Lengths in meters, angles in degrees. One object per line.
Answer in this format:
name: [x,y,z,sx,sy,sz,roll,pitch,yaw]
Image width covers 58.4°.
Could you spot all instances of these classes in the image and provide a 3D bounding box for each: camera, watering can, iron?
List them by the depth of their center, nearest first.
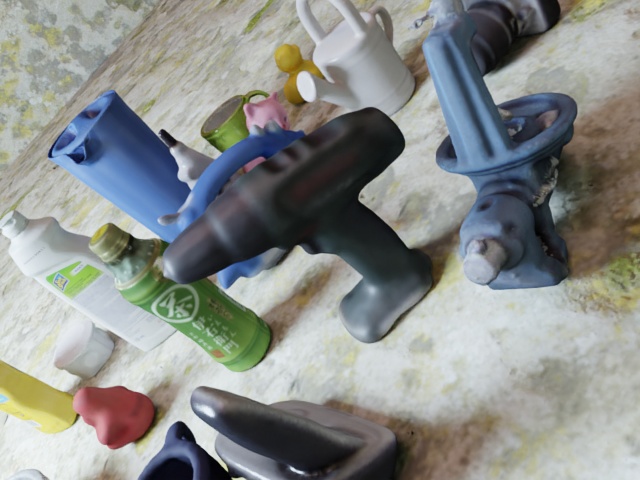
camera: [0.196,-0.275,0.712,0.142,0.101,0.137,19,68,52]
iron: [-0.087,-0.071,0.750,0.258,0.142,0.118,-53,36,-12]
watering can: [0.037,-0.253,0.768,0.100,0.195,0.173,-11,46,38]

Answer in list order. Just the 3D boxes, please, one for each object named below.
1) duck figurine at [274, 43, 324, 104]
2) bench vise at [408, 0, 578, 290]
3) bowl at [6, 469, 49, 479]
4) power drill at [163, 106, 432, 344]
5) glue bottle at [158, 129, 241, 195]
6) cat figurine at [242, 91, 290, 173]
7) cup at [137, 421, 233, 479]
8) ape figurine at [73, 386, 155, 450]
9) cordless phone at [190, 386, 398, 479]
duck figurine: [-0.046,-0.294,0.988,0.077,0.086,0.104,-18,43,33]
bench vise: [0.144,-0.076,0.454,0.121,0.220,0.207,-24,40,26]
bowl: [-0.327,0.344,0.622,0.167,0.075,0.167,-26,39,24]
power drill: [0.005,0.002,0.524,0.230,0.209,0.075,-46,35,-2]
glue bottle: [-0.171,-0.098,0.835,0.037,0.174,0.078,-7,49,41]
cat figurine: [-0.086,-0.154,0.856,0.128,0.118,0.067,-45,35,-1]
cup: [-0.105,0.226,0.503,0.091,0.095,0.117,-33,36,15]
ape figurine: [-0.249,0.201,0.676,0.076,0.092,0.078,-22,41,29]
cordless phone: [-0.041,0.145,0.443,0.147,0.186,0.094,-1,53,44]
